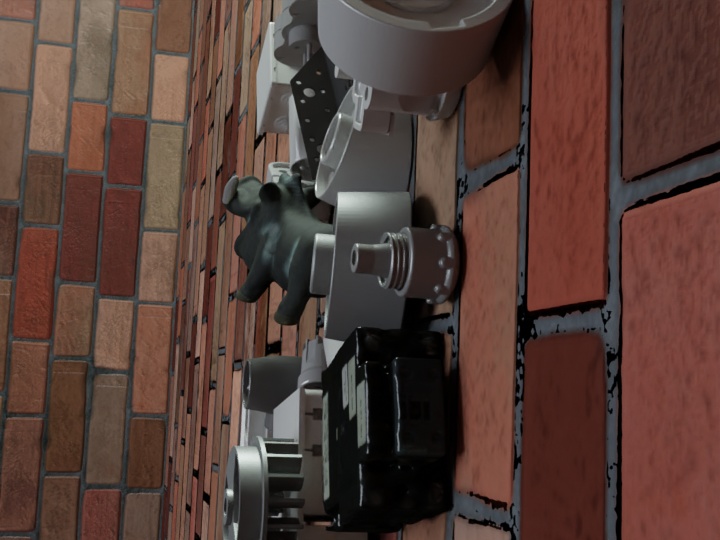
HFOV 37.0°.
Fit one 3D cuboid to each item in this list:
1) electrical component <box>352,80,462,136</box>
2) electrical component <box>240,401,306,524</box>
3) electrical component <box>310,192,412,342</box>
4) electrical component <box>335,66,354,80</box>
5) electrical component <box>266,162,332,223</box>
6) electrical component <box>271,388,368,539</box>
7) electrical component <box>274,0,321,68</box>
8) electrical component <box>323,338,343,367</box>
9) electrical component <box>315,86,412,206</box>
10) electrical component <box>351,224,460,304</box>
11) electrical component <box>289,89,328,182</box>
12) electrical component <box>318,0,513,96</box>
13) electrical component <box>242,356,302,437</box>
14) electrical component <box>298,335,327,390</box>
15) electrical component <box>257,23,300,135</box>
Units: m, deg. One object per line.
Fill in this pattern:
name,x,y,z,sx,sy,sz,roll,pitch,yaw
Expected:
electrical component,0.030,-0.123,0.673,0.058,0.057,0.078,-130,46,-71
electrical component,-0.080,0.185,1.014,0.079,0.063,0.121,151,122,-74
electrical component,-0.002,-0.002,0.723,0.108,0.060,0.108,-175,90,-87
electrical component,0.015,-0.163,0.748,0.048,0.055,0.066,-112,30,-61
electrical component,-0.061,-0.060,1.031,0.095,0.054,0.059,-116,33,-64
electrical component,-0.028,0.191,0.810,0.105,0.060,0.186,133,139,-68
electrical component,-0.050,-0.229,1.039,0.138,0.052,0.073,130,142,-68
electrical component,-0.008,0.052,0.811,0.078,0.040,0.040,-103,22,-50
electrical component,0.006,-0.086,0.796,0.099,0.064,0.099,-162,90,-77
electrical component,0.026,-0.005,0.644,0.048,0.062,0.048,-176,90,-76
electrical component,-0.040,-0.134,0.988,0.079,0.043,0.077,120,151,-60
electrical component,0.027,-0.143,0.599,0.060,0.108,0.108,101,166,-50
electrical component,-0.063,0.118,0.937,0.043,0.077,0.079,-135,51,-72
electrical component,-0.032,0.083,0.902,0.040,0.040,0.046,113,162,-52
electrical component,-0.081,-0.203,1.162,0.099,0.048,0.099,116,155,-57
